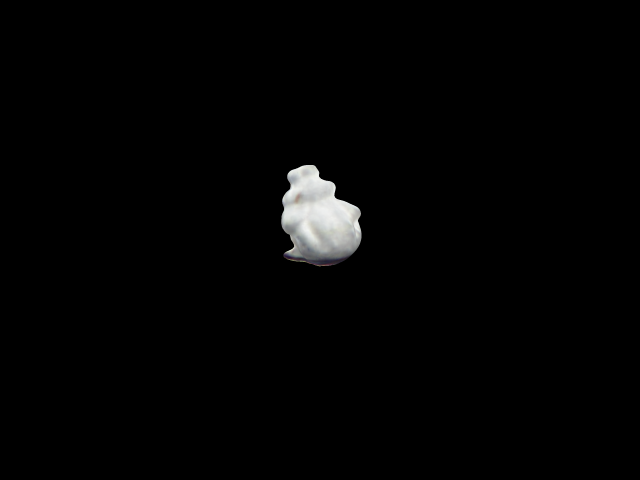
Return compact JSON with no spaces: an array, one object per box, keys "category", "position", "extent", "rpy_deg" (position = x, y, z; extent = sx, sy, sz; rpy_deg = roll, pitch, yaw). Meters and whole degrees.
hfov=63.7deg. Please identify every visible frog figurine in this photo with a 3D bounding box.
[{"category":"frog figurine","position":[0.003,-0.043,0.850],"extent":[0.137,0.157,0.124],"rpy_deg":[-4,16,-15]}]
